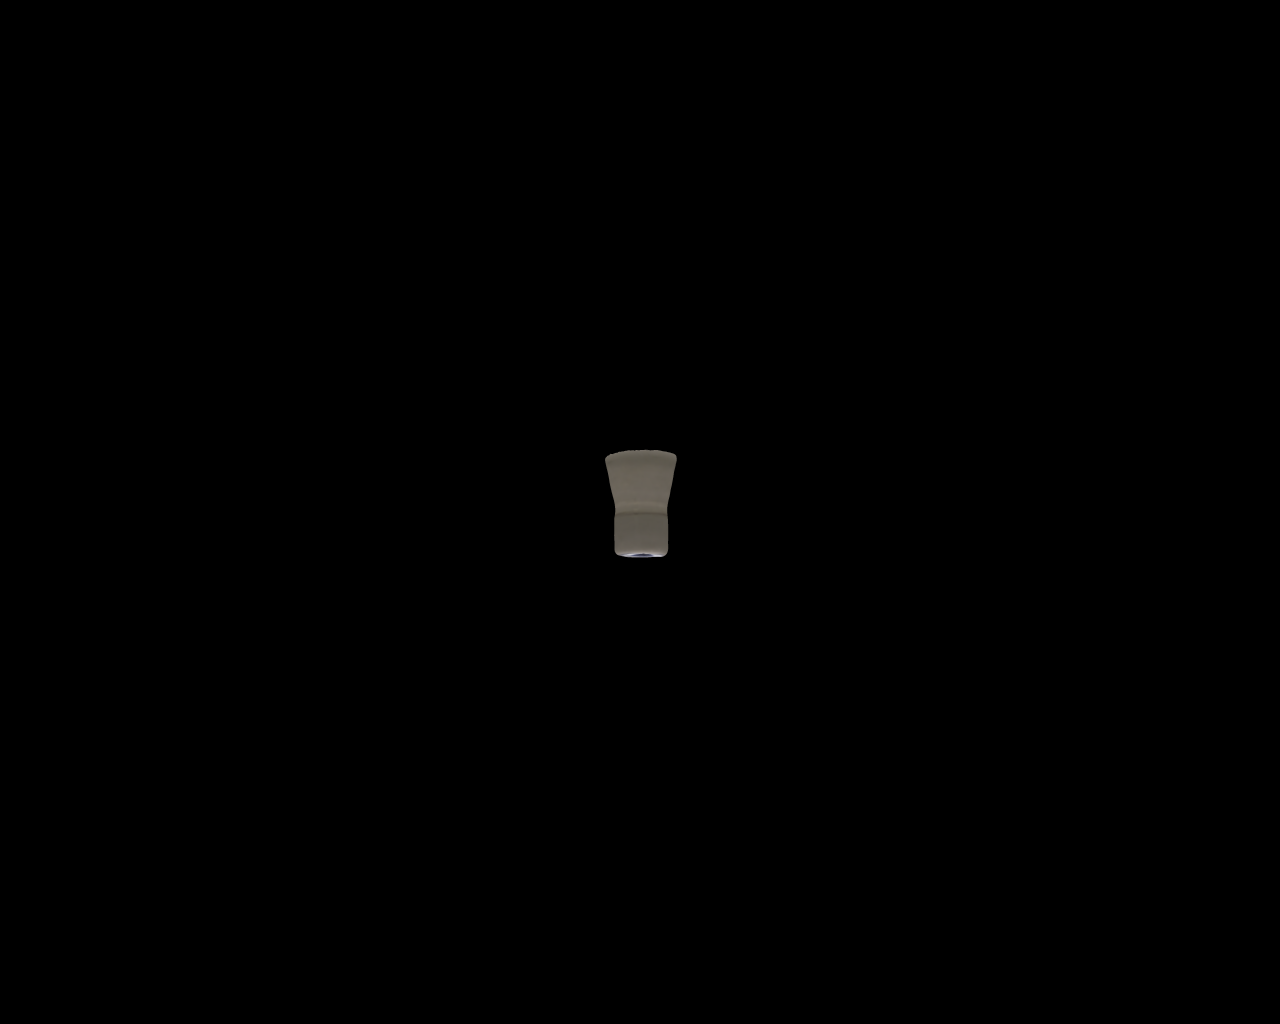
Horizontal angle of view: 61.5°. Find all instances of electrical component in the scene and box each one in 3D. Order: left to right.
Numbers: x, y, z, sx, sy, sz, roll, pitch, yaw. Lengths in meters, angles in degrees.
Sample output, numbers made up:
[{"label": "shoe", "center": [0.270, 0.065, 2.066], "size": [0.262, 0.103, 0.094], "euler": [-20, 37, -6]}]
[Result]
[{"label": "electrical component", "center": [0.001, -0.003, 0.650], "size": [0.044, 0.065, 0.044], "euler": [0, -7, 0]}]
